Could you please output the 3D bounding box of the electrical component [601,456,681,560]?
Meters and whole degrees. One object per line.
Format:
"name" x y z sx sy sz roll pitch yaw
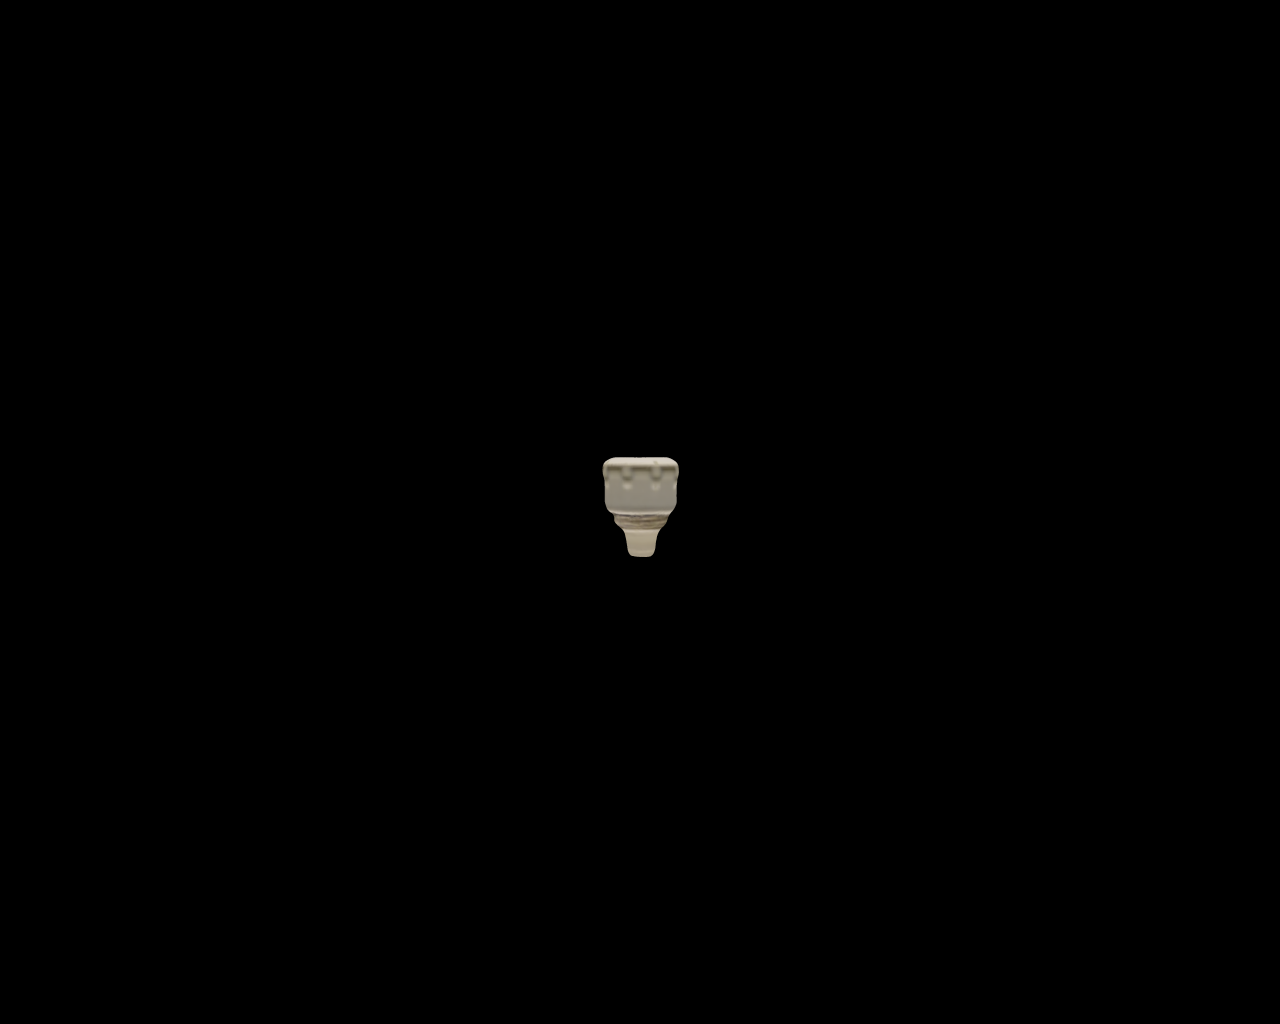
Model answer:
"electrical component" 0.001 -0.003 0.650 0.048 0.062 0.048 0 4 0
